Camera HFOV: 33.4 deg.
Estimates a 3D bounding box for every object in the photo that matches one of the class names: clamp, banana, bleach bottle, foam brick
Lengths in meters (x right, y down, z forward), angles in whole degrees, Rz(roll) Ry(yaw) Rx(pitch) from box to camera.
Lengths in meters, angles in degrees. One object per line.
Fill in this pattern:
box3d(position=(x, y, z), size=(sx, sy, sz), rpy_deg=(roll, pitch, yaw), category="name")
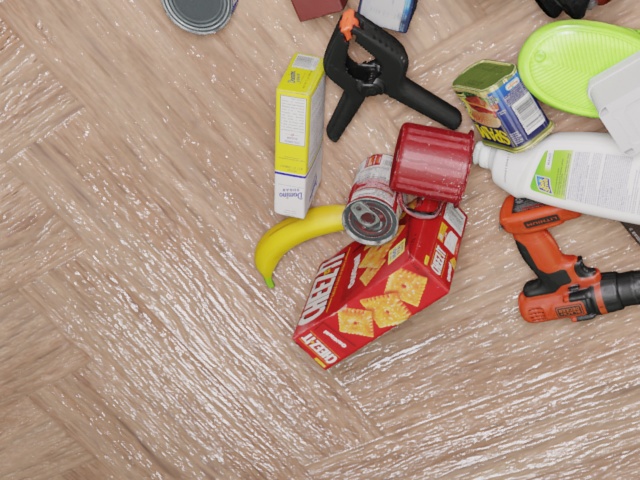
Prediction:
box3d(position=(0.070, -0.179, 1.197), size=(0.165, 0.036, 0.210), rpy_deg=(-2, 149, 13), category="clamp")
box3d(position=(-0.025, -0.005, 1.399), size=(0.069, 0.037, 0.198), rpy_deg=(30, 133, -31), category="banana")
box3d(position=(0.294, -0.083, 1.196), size=(0.251, 0.068, 0.102), rpy_deg=(15, 106, 27), category="bleach bottle")
box3d(position=(0.001, -0.278, 1.149), size=(0.053, 0.078, 0.051), rpy_deg=(-9, 122, 22), category="foam brick")

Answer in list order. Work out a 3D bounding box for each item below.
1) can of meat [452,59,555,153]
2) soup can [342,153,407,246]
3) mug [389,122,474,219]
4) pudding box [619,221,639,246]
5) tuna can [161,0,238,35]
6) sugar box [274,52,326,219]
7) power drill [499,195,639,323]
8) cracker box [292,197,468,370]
box3d(position=(0.199, -0.150, 1.180), size=(0.057, 0.102, 0.084), rpy_deg=(-38, 112, -8), category="can of meat")
box3d(position=(0.069, -0.051, 1.290), size=(0.068, 0.102, 0.068), rpy_deg=(8, 129, 10), category="soup can")
box3d(position=(0.124, -0.079, 1.231), size=(0.081, 0.093, 0.117), rpy_deg=(11, 118, -1), category="mug")
box3d(position=(0.379, -0.058, 1.236), size=(0.090, 0.039, 0.113), rpy_deg=(-32, 113, 33), category="pudding box")
box3d(position=(-0.136, -0.280, 1.215), size=(0.086, 0.033, 0.086), rpy_deg=(8, 129, 10), category="tuna can")
box3d(position=(-0.024, -0.122, 1.268), size=(0.048, 0.093, 0.176), rpy_deg=(12, 129, 8), category="sugar box")
box3d(position=(0.311, 0.019, 1.303), size=(0.185, 0.057, 0.187), rpy_deg=(-14, 122, 24), category="power drill")
box3d(position=(0.074, 0.045, 1.324), size=(0.072, 0.164, 0.214), rpy_deg=(44, 125, -16), category="cracker box")
